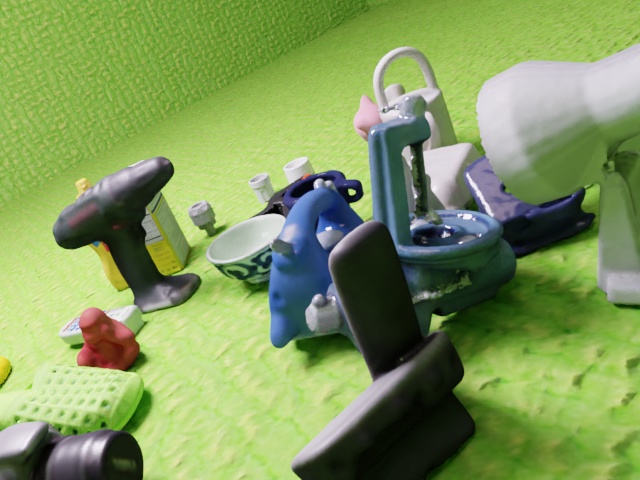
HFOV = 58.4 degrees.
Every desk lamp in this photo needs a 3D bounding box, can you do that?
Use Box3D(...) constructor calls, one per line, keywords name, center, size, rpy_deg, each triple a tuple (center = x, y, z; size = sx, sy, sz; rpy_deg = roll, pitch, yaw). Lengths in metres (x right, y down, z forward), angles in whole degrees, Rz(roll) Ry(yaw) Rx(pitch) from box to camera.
Box3D(name="desk lamp", center=(0.252, -0.059, 0.468), size=(0.202, 0.214, 0.118), rpy_deg=(0, 34, 42))

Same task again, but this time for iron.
Box3D(name="iron", center=(0.006, 0.002, 0.658), size=(0.118, 0.142, 0.258), rpy_deg=(-14, 26, 21))

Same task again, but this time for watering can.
Box3D(name="watering can", center=(0.138, -0.196, 0.874), size=(0.101, 0.194, 0.172), rpy_deg=(-34, 26, -19))

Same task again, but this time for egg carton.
Box3D(name="egg carton", center=(0.157, -0.071, 0.755), size=(0.107, 0.069, 0.150), rpy_deg=(-7, 29, 33))

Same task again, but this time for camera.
Box3D(name="camera", center=(-0.237, 0.216, 0.498), size=(0.136, 0.101, 0.143), rpy_deg=(-18, 25, 15))

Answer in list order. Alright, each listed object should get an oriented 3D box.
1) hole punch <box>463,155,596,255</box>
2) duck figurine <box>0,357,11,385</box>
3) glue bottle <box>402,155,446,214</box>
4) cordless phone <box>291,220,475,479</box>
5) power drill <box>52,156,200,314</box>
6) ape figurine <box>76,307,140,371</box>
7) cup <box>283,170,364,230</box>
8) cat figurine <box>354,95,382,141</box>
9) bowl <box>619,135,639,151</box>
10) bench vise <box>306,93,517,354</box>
Box3D(name="hole punch", center=(0.225, -0.050, 0.624), size=(0.108, 0.091, 0.101), rpy_deg=(-22, 24, 5))
Box3D(name="duck figurine", center=(-0.512, 0.180, 0.842), size=(0.077, 0.086, 0.104), rpy_deg=(-31, 25, -15))
Box3D(name="glue bottle", center=(0.098, -0.037, 0.614), size=(0.078, 0.173, 0.037), rpy_deg=(-37, 27, -26))
Box3D(name="cordless phone", center=(0.025, 0.089, 0.411), size=(0.148, 0.185, 0.093), rpy_deg=(-38, 28, -27))
Box3D(name="power drill", center=(-0.265, -0.001, 0.833), size=(0.229, 0.209, 0.075), rpy_deg=(-15, 26, 20))
Box3D(name="ape figurine", center=(-0.273, 0.126, 0.724), size=(0.077, 0.092, 0.076), rpy_deg=(-19, 25, 12))
Box3D(name="cup", center=(0.019, -0.038, 0.785), size=(0.117, 0.095, 0.092), rpy_deg=(-7, 30, 34))
Box3D(name="cat figurine", center=(0.113, -0.207, 1.012), size=(0.128, 0.118, 0.067), rpy_deg=(-33, 26, -18))
Box3D(name="bowl", center=(0.338, -0.124, 0.690), size=(0.167, 0.075, 0.167), rpy_deg=(-20, 25, 10))
Box3D(name="bench vise", center=(0.076, -0.001, 0.504), size=(0.121, 0.220, 0.208), rpy_deg=(5, 38, 48))
